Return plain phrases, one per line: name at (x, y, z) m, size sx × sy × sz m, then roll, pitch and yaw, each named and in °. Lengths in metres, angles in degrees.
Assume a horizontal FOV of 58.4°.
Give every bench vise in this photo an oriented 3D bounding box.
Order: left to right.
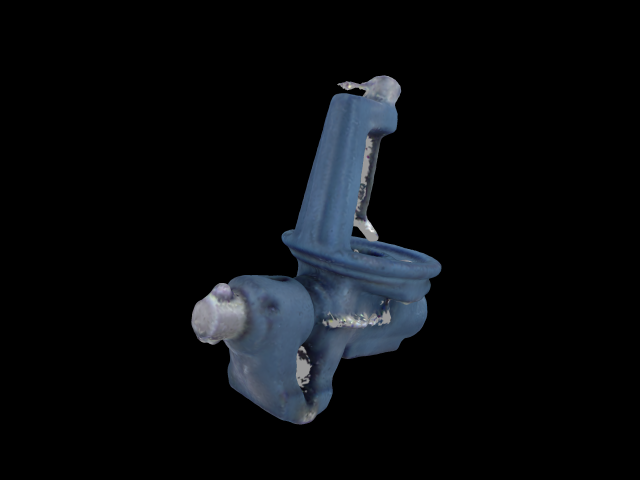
bench vise at (0.014, 0.003, 0.395) m, size 0.121 × 0.220 × 0.208 m, roll 9°, pitch 21°, yaw 25°
